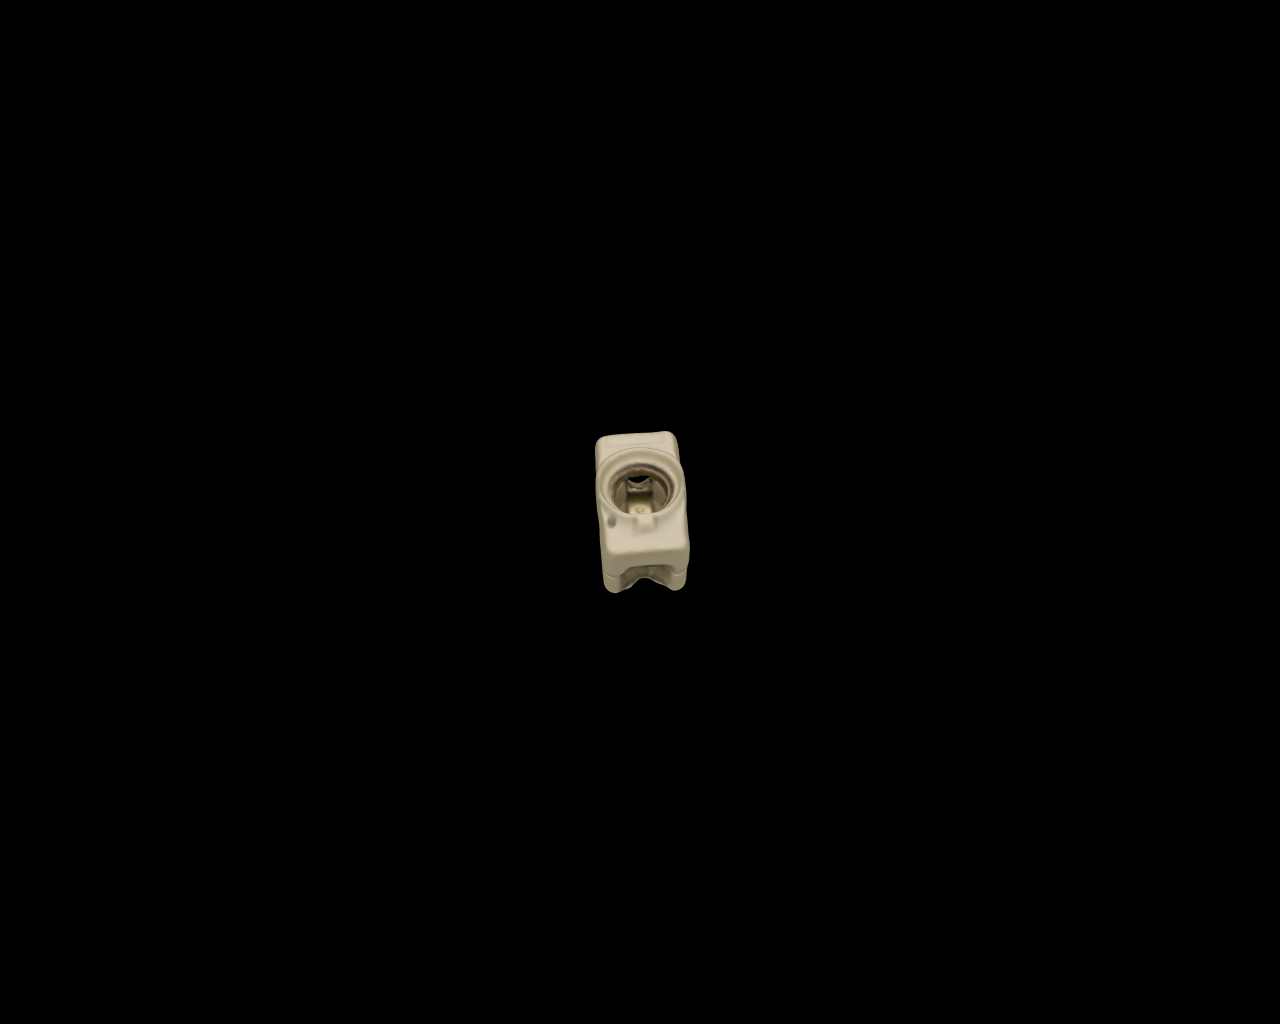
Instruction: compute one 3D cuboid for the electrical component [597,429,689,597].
[{"bbox_3d":[0.001,-0.003,0.650,0.050,0.090,0.055,-3,-36,-2],"label":"electrical component"}]
